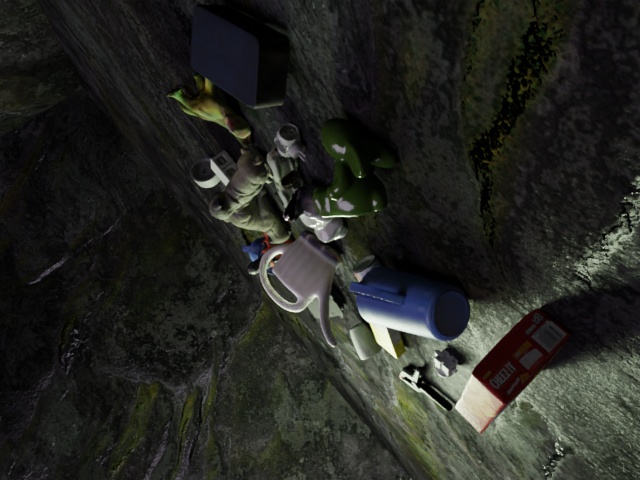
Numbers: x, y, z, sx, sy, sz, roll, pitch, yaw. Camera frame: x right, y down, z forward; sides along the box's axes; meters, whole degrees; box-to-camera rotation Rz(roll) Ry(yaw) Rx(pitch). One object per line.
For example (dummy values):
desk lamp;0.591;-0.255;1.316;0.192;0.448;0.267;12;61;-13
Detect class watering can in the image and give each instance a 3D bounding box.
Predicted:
watering can;-0.021;0.112;1.419;0.352;0.225;0.102;39;178;30

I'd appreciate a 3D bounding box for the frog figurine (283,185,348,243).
frog figurine;0.004;-0.062;1.235;0.159;0.124;0.136;18;163;-20

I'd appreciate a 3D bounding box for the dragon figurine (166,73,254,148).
dragon figurine;-0.279;-0.331;1.375;0.240;0.122;0.414;49;174;-24
